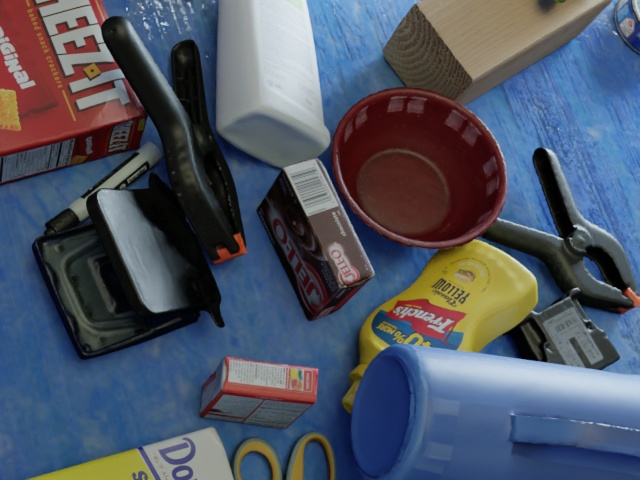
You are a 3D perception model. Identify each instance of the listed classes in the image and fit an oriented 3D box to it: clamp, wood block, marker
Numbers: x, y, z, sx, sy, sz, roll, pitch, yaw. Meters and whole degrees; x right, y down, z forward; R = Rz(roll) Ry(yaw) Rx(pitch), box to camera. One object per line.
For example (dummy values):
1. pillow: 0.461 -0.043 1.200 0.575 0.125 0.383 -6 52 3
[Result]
1. clamp: -0.106 -0.085 0.890 0.036 0.164 0.210 -20 96 15
2. wood block: 0.173 -0.210 1.025 0.205 0.090 0.091 -33 82 -26
3. clamp: 0.233 -0.005 0.991 0.171 0.039 0.120 38 68 -7
4. marker: -0.180 -0.040 0.886 0.020 0.020 0.121 45 64 3

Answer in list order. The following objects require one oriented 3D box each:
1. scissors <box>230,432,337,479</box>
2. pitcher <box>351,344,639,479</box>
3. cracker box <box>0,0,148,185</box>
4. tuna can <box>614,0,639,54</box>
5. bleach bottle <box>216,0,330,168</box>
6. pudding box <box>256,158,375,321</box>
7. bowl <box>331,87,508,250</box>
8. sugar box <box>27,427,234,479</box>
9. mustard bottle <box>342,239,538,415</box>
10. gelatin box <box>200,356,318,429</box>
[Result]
1. scissors: -0.039 0.239 0.821 0.096 0.016 0.201 21 64 -11
2. pitcher: 0.155 0.149 0.806 0.242 0.149 0.145 13 32 -23
3. cracker box: -0.269 -0.132 0.865 0.213 0.072 0.164 -18 76 -24
4. tuna can: 0.356 -0.235 1.123 0.086 0.034 0.086 6 68 -15
5. bleach bottle: -0.045 -0.196 0.961 0.102 0.068 0.251 25 52 -42
6. pudding box: -0.006 0.001 0.886 0.039 0.090 0.113 -17 75 -25
7. bowl: 0.082 -0.054 0.950 0.162 0.055 0.162 6 64 -12
8. sugar box: -0.148 0.206 0.785 0.176 0.048 0.093 -14 74 -21
9. mustard bottle: 0.089 0.079 0.891 0.096 0.058 0.191 31 59 35
10. gelatin box: -0.049 0.119 0.826 0.073 0.089 0.030 10 65 -14
